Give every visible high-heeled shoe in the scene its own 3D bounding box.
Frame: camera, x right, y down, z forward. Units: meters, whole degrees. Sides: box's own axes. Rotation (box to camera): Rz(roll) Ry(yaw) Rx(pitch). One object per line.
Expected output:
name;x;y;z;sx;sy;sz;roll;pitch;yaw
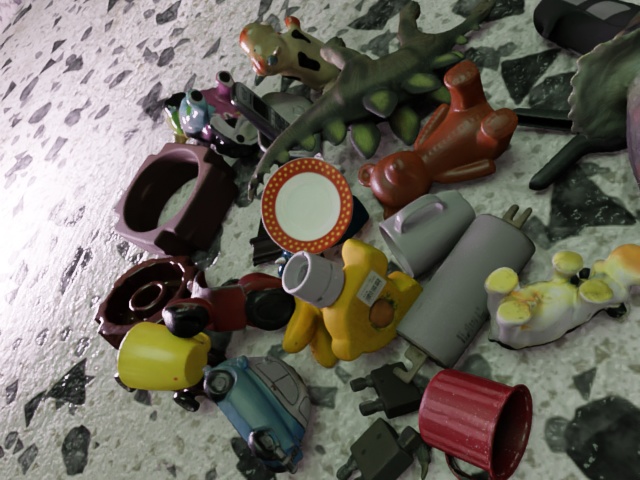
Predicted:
high-heeled shoe;0.393;-0.264;0.681;0.249;0.086;0.145;21;43;23

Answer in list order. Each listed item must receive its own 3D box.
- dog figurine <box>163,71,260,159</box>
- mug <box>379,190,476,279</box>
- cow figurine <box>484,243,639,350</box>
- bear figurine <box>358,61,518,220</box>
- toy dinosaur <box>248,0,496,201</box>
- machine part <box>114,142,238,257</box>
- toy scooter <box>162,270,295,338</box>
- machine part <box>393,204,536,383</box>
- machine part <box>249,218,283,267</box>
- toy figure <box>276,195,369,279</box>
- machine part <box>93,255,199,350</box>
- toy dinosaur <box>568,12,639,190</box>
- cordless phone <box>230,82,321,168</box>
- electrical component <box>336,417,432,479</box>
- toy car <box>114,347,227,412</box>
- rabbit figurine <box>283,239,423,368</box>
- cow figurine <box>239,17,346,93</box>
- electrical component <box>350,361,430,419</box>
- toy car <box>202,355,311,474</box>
dog figurine;-0.206;-0.211;1.009;0.108;0.191;0.219;-51;15;-27
mug;0.134;-0.020;0.661;0.107;0.109;0.081;-33;48;-4
cow figurine;0.253;0.063;0.544;0.167;0.098;0.068;-15;47;2
bear figurine;0.141;-0.113;0.696;0.196;0.131;0.120;-29;67;7
toy dinosaur;0.074;-0.220;0.799;0.471;0.105;0.199;-33;50;-1
machine part;-0.258;-0.069;0.963;0.201;0.087;0.201;13;69;38
toy scooter;-0.130;0.081;0.760;0.184;0.075;0.135;-7;18;-18
machine part;0.163;0.058;0.605;0.079;0.079;0.243;32;81;42
machine part;-0.073;-0.026;0.845;0.084;0.039;0.139;-17;56;31
toy figure;0.000;-0.001;0.763;0.154;0.064;0.058;-38;12;14
machine part;-0.265;0.099;0.850;0.179;0.056;0.179;-16;36;12
toy dinosaur;0.374;-0.070;0.510;0.192;0.131;0.405;-36;65;54
cordless phone;-0.082;-0.207;0.865;0.089;0.184;0.147;-23;52;26
electrical component;0.071;0.241;0.578;0.102;0.045;0.078;-48;19;-5
toy car;-0.217;0.194;0.791;0.202;0.053;0.089;4;44;34
rabbit figurine;0.024;0.081;0.682;0.173;0.121;0.162;22;85;55
cow figurine;-0.046;-0.303;0.901;0.085;0.195;0.127;-35;49;46
electrical component;0.085;0.167;0.610;0.094;0.021;0.063;-15;35;-5
toy car;-0.065;0.197;0.658;0.103;0.109;0.162;-41;54;-18
